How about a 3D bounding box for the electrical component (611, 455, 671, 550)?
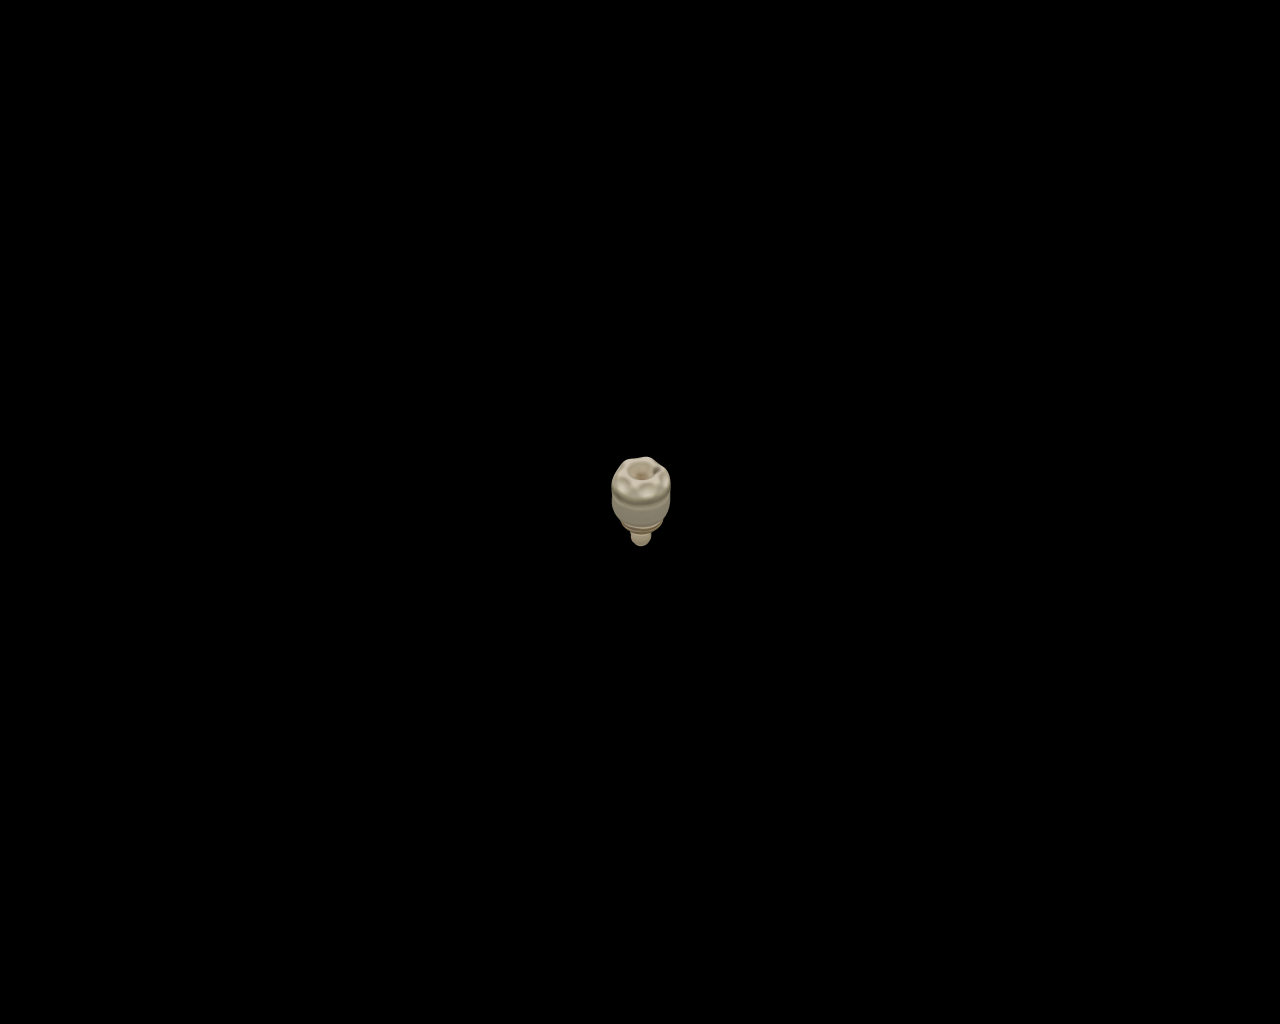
[{"bbox_3d":[0.001,-0.003,0.650,0.035,0.061,0.035,0,43,0],"label":"electrical component"}]
